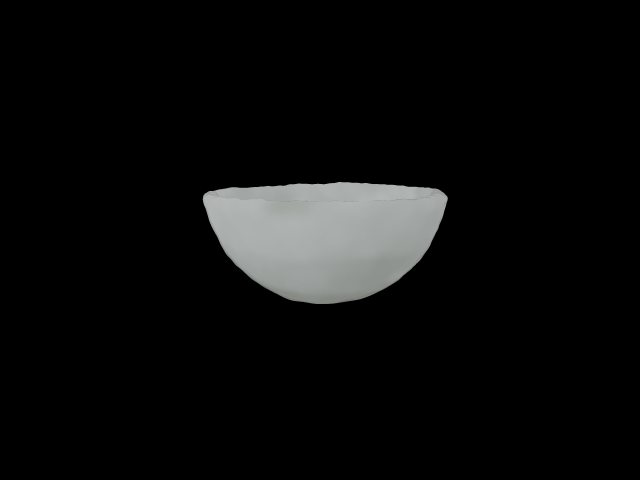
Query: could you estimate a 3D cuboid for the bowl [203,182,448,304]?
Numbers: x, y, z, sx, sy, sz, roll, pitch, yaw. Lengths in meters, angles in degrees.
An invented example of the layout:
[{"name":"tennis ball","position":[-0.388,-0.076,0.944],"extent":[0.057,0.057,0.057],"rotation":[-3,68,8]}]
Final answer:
[{"name":"bowl","position":[0.004,0.001,0.400],"extent":[0.167,0.075,0.167],"rotation":[0,9,0]}]
